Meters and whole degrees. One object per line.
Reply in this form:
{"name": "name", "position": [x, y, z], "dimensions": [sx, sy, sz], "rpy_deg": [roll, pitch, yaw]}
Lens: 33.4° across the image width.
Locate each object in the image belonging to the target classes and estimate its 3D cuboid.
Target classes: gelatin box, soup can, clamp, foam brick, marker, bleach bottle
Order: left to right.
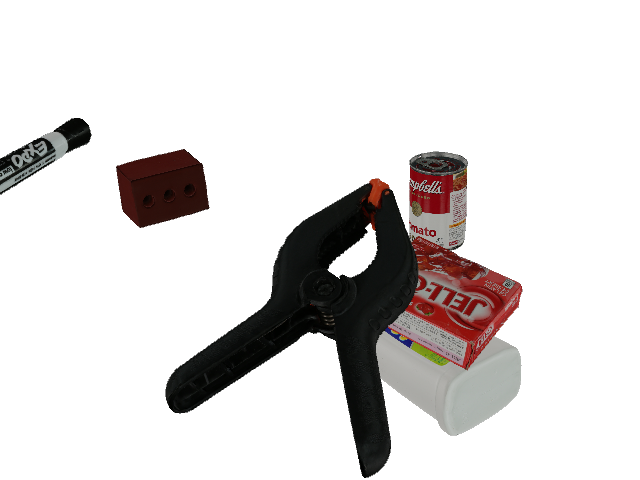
{"name": "marker", "position": [-0.179, -0.048, 0.649], "dimensions": [0.020, 0.020, 0.121], "rpy_deg": [0, 25, 27]}
{"name": "foam brick", "position": [-0.161, -0.054, 1.085], "dimensions": [0.078, 0.053, 0.051], "rpy_deg": [-17, 30, -21]}
{"name": "clamp", "position": [0.011, 0.043, 0.562], "dimensions": [0.120, 0.171, 0.039], "rpy_deg": [26, -27, 19]}
{"name": "bleach bottle", "position": [0.072, 0.095, 1.040], "dimensions": [0.102, 0.068, 0.251], "rpy_deg": [-23, 32, -32]}
{"name": "soup can", "position": [0.138, -0.046, 1.262], "dimensions": [0.068, 0.102, 0.068], "rpy_deg": [-1, 26, 0]}
{"name": "gelatin box", "position": [0.086, 0.042, 0.754], "dimensions": [0.089, 0.030, 0.073], "rpy_deg": [26, 46, 24]}
